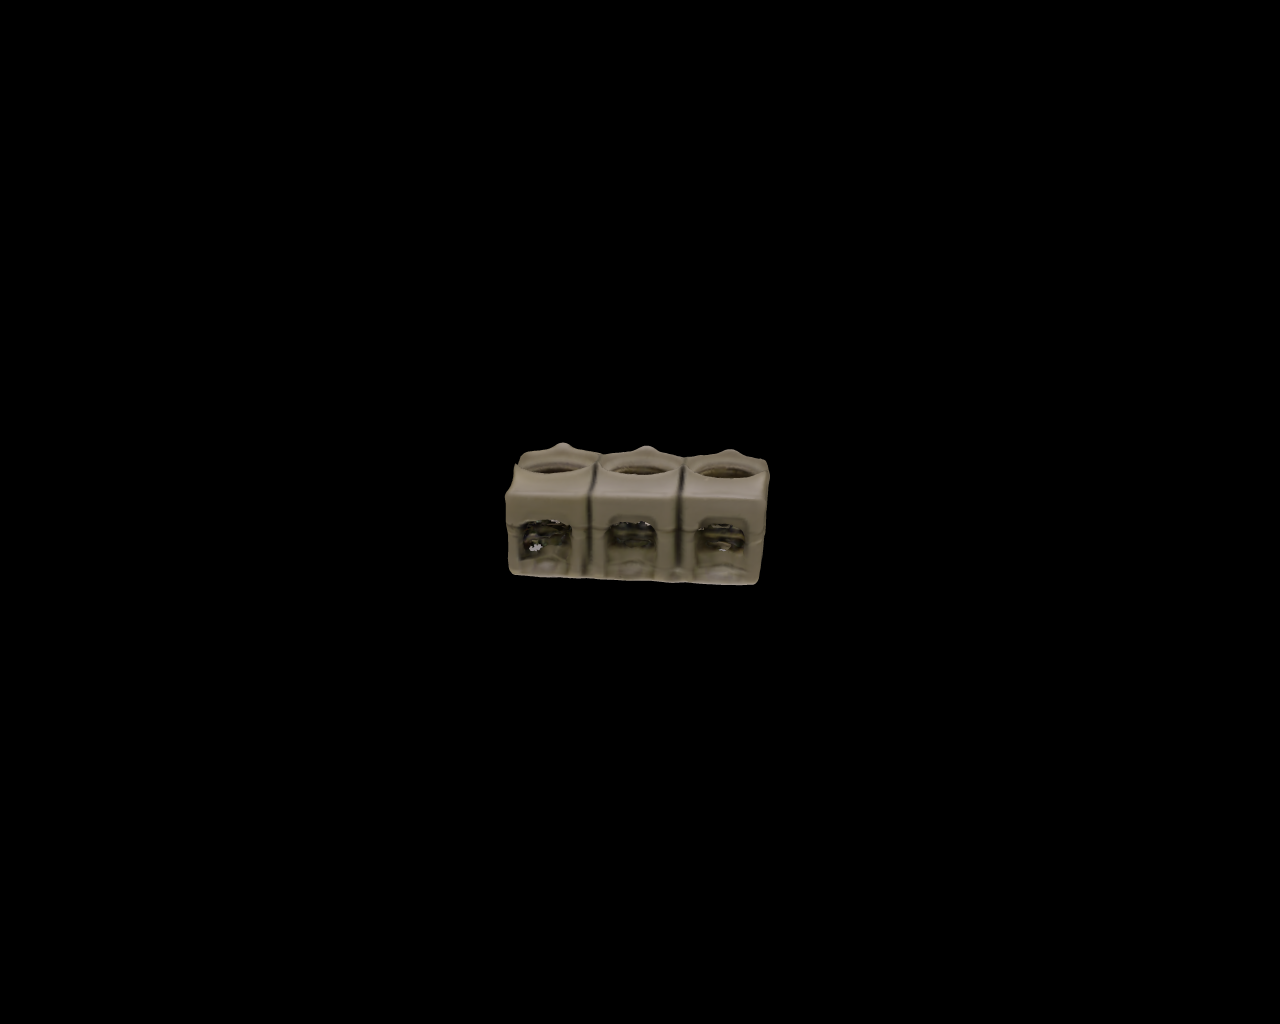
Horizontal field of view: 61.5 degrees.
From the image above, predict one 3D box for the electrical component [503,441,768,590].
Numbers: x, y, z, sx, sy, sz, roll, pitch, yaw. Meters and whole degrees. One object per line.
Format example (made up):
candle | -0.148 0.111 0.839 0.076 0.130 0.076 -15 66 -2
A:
electrical component | 0.001 -0.003 0.650 0.150 0.061 0.090 3 20 7
